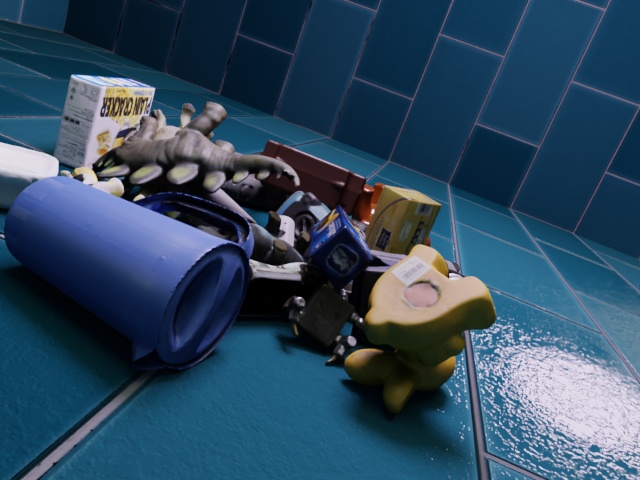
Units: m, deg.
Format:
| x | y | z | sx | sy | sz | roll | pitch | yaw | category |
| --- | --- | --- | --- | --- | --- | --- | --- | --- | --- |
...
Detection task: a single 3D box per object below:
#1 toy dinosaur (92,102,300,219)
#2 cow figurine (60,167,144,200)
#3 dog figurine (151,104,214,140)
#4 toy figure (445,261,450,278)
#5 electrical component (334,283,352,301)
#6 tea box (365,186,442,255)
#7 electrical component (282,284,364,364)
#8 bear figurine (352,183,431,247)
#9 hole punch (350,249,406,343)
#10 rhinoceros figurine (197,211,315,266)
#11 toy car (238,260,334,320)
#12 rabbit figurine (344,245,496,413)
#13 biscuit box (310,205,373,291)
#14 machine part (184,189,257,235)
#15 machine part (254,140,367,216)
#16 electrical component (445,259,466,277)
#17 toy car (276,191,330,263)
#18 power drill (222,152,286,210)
| x | y | z | sx | sy | sz | roll | pitch | yaw | category |
| --- | --- | --- | --- | --- | --- | --- | --- | --- | --- |
| -0.213 | -0.118 | 0.844 | 0.472 | 0.104 | 0.198 | -1 | 44 | 30 | toy dinosaur |
| -0.321 | -0.050 | 0.746 | 0.168 | 0.068 | 0.098 | 29 | 25 | 30 | cow figurine |
| -0.307 | -0.170 | 1.140 | 0.172 | 0.121 | 0.191 | 54 | 29 | -45 | dog figurine |
| 0.151 | 0.064 | 0.881 | 0.082 | 0.089 | 0.180 | -23 | -1 | 40 | toy figure |
| 0.052 | 0.085 | 0.833 | 0.063 | 0.021 | 0.094 | 19 | 17 | -3 | electrical component |
| 0.134 | -0.003 | 0.953 | 0.098 | 0.169 | 0.068 | 7 | 23 | -43 | tea box |
| 0.006 | 0.098 | 0.649 | 0.102 | 0.078 | 0.045 | 45 | -14 | -7 | electrical component |
| 0.167 | -0.037 | 1.184 | 0.196 | 0.131 | 0.120 | 25 | 21 | 34 | bear figurine |
| 0.097 | 0.080 | 0.726 | 0.116 | 0.142 | 0.092 | 8 | 14 | 6 | hole punch |
| -0.087 | 0.020 | 0.733 | 0.190 | 0.112 | 0.073 | 23 | 39 | -44 | rhinoceros figurine |
| -0.068 | 0.063 | 0.670 | 0.201 | 0.073 | 0.056 | 7 | 25 | -39 | toy car |
| 0.115 | 0.120 | 0.607 | 0.162 | 0.173 | 0.122 | -42 | 50 | -21 | rabbit figurine |
| 0.026 | 0.004 | 0.740 | 0.059 | 0.063 | 0.203 | 49 | 7 | -9 | biscuit box |
| -0.164 | -0.036 | 0.863 | 0.079 | 0.079 | 0.243 | 7 | 20 | -38 | machine part |
| -0.017 | -0.116 | 1.042 | 0.201 | 0.087 | 0.201 | 22 | 4 | 1 | machine part |
| 0.244 | 0.063 | 1.092 | 0.075 | 0.047 | 0.119 | 20 | 18 | -4 | electrical component |
| -0.002 | -0.003 | 0.918 | 0.162 | 0.109 | 0.102 | 41 | 7 | 30 | toy car |
| -0.192 | -0.143 | 1.168 | 0.232 | 0.086 | 0.207 | 16 | 13 | -20 | power drill |
